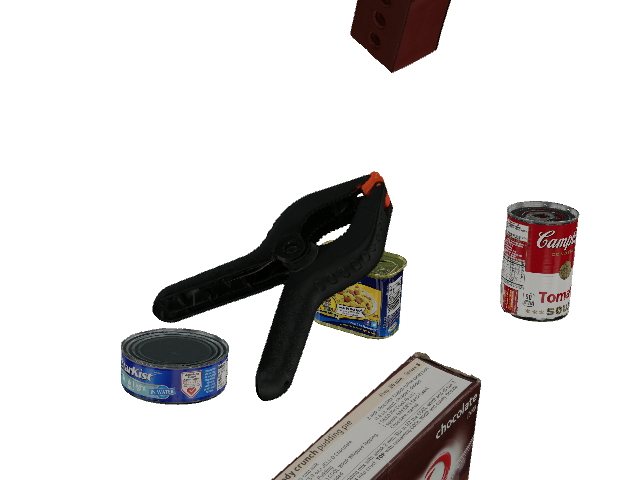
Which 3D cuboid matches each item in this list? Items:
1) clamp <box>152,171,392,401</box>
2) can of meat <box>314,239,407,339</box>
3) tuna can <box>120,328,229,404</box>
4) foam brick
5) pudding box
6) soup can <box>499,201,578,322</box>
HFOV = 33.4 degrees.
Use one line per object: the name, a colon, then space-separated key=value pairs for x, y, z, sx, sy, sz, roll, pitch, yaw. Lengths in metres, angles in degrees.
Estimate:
clamp: x=-0.012 y=0.025 z=0.674 sx=0.120 sy=0.171 sz=0.039 roll=44 pitch=-14 yaw=36
can of meat: x=0.042 y=0.055 z=1.181 sx=0.102 sy=0.084 sz=0.057 roll=15 pitch=27 yaw=26
tuna can: x=-0.116 y=0.100 z=0.851 sx=0.086 sy=0.034 sz=0.086 roll=4 pitch=14 yaw=-1
foam brick: x=0.063 y=-0.179 z=0.816 sx=0.051 sy=0.053 sz=0.078 roll=-33 pitch=-24 yaw=-27
pudding box: x=0.022 y=0.114 z=0.455 sx=0.039 sy=0.090 sz=0.113 roll=24 pitch=40 yaw=29
soup can: x=0.211 y=0.020 z=1.034 sx=0.068 sy=0.102 sz=0.068 roll=1 pitch=18 yaw=-1
